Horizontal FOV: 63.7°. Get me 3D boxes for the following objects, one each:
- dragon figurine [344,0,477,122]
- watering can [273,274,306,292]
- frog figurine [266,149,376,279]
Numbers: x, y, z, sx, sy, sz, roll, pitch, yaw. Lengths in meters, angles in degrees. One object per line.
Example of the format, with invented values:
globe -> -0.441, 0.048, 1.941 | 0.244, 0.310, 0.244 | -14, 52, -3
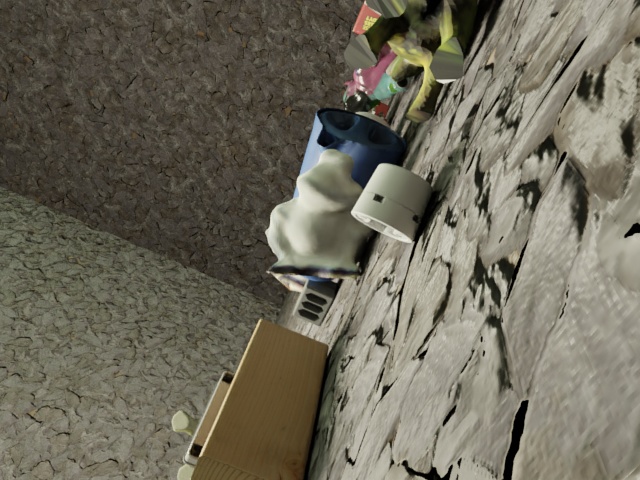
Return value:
dragon figurine -> 0.144, -0.284, 0.546 | 0.122, 0.247, 0.403 | 32, -25, -1
watering can -> -0.045, 0.014, 1.323 | 0.103, 0.225, 0.349 | 26, -2, -22
frog figurine -> 0.002, -0.033, 0.658 | 0.137, 0.160, 0.122 | 3, -4, 26
